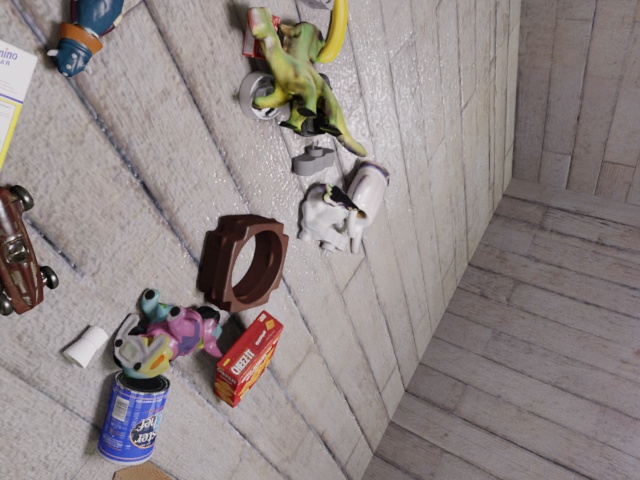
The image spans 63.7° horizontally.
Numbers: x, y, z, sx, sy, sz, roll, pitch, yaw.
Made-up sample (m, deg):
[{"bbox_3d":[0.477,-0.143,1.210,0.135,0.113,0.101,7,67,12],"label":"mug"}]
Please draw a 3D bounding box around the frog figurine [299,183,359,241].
[{"bbox_3d":[0.004,-0.069,1.376,0.138,0.124,0.157,-3,-36,-49],"label":"frog figurine"}]

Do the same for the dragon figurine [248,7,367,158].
[{"bbox_3d":[-0.014,-0.341,1.071,0.122,0.245,0.407,-4,-15,37],"label":"dragon figurine"}]

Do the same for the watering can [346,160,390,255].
[{"bbox_3d":[0.130,-0.099,1.556,0.104,0.228,0.341,20,-20,12],"label":"watering can"}]
